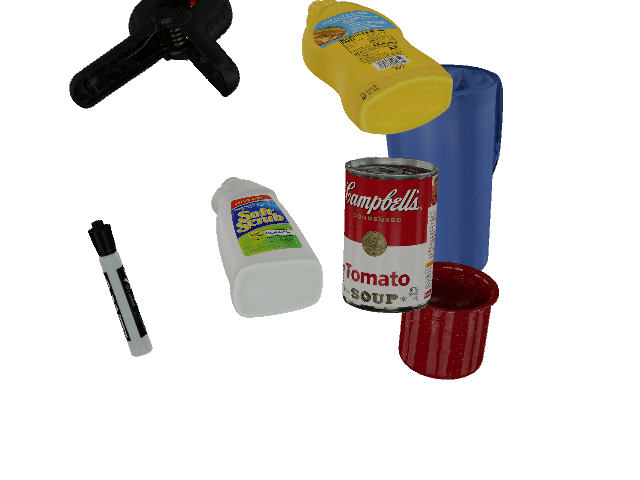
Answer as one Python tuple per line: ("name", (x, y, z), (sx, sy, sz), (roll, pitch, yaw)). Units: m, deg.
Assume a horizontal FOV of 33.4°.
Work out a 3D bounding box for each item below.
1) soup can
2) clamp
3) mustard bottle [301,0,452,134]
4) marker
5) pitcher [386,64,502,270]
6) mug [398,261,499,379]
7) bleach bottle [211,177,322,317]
("soup can", (0.050, -0.005, 0.781), (0.068, 0.102, 0.068), (1, 15, -1))
("clamp", (-0.099, -0.149, 0.785), (0.120, 0.039, 0.171), (7, 43, 13))
("mustard bottle", (0.037, -0.174, 0.998), (0.096, 0.058, 0.192), (-19, 45, -18))
("marker", (-0.168, 0.040, 0.892), (0.020, 0.121, 0.020), (-14, 18, 5))
("pitcher", (0.150, -0.083, 1.266), (0.149, 0.243, 0.145), (-4, 25, 2))
("mug", (0.115, 0.071, 1.018), (0.093, 0.081, 0.117), (-3, 29, -11))
("bleach bottle", (-0.079, -0.007, 1.211), (0.102, 0.068, 0.251), (-8, 30, -16))
